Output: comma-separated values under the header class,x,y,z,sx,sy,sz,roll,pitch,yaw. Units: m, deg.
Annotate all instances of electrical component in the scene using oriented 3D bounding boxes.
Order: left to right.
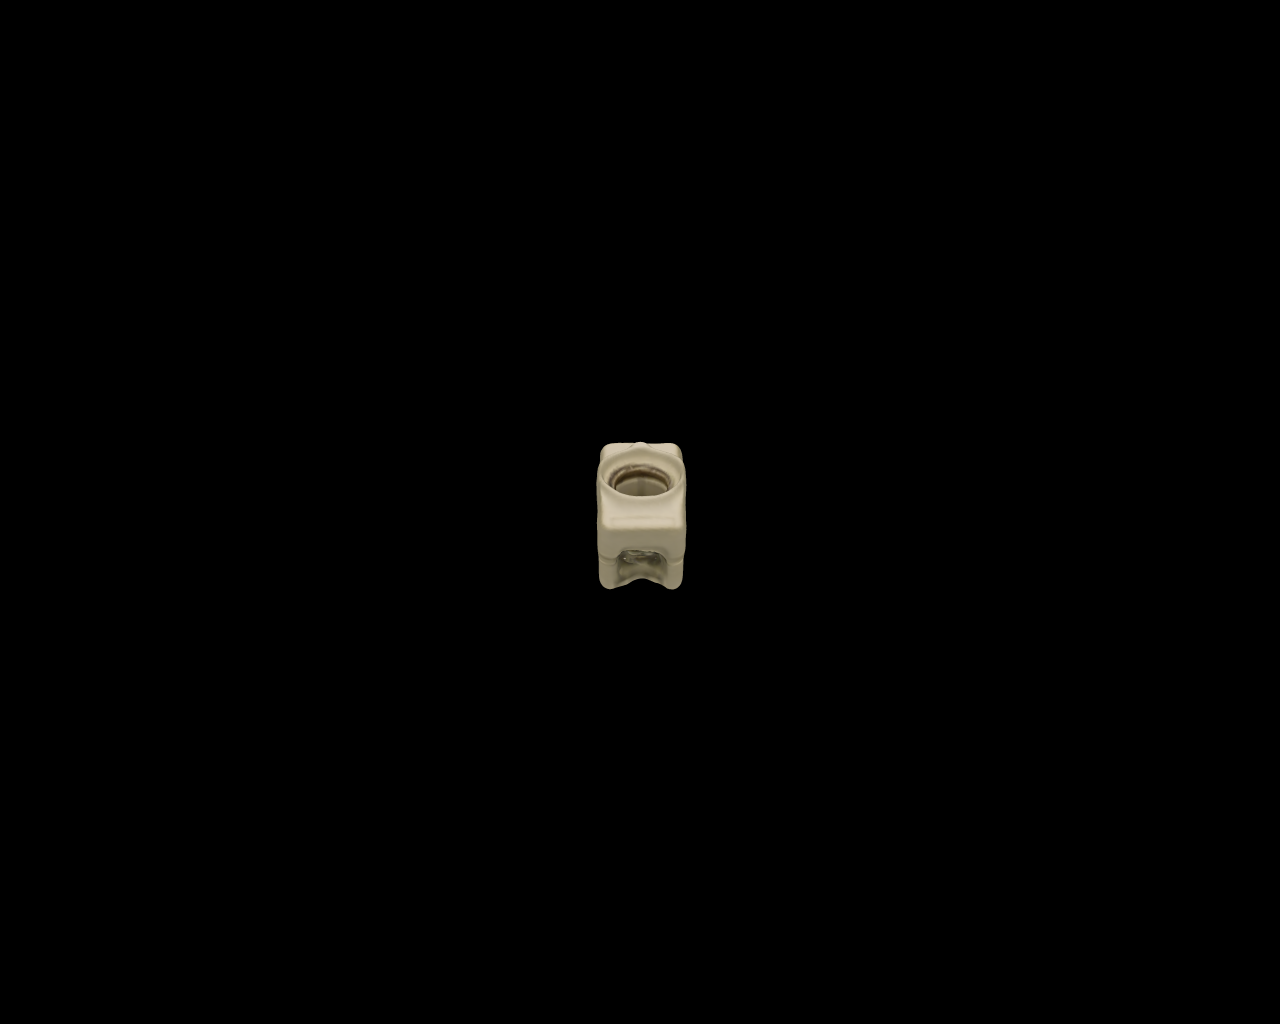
class,x,y,z,sx,sy,sz,roll,pitch,yaw
electrical component,0.001,-0.003,0.650,0.050,0.055,0.090,0,37,0
